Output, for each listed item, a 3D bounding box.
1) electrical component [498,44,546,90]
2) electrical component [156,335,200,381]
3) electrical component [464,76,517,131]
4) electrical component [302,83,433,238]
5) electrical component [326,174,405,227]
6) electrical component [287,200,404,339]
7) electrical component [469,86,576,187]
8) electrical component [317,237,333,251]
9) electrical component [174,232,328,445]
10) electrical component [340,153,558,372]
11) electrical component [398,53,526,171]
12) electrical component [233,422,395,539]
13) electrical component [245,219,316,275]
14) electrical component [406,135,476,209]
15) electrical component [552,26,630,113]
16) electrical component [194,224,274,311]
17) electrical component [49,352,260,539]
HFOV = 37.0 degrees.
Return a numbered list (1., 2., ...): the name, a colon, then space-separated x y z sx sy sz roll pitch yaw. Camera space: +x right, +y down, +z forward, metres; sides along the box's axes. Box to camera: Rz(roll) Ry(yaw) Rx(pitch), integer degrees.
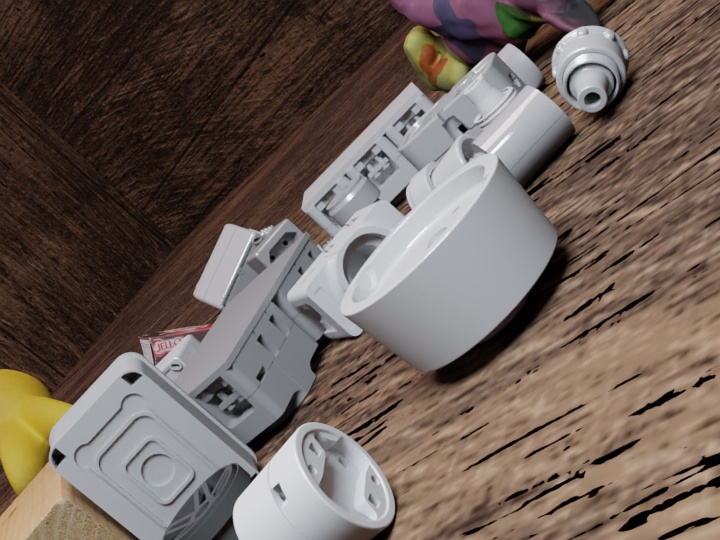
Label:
1. electrical component: 0.109 -0.135 0.846 0.077 0.044 0.079 -46 11 5
2. electrical component: -0.153 0.104 0.941 0.096 0.062 0.061 -43 11 18
3. electrical component: 0.098 -0.103 0.723 0.043 0.062 0.043 -45 11 11
4. electrical component: 0.020 -0.096 1.002 0.150 0.062 0.089 -45 11 9
5. electrical component: 0.006 -0.046 0.890 0.045 0.055 0.045 -45 11 11
6. electrical component: 0.000 0.000 0.757 0.089 0.050 0.056 -51 11 -18
7. electrical component: 0.093 -0.072 0.681 0.081 0.043 0.043 -47 11 0
8. electrical component: -0.031 -0.003 0.917 0.078 0.040 0.040 -45 11 6
9. electrical component: -0.077 0.064 0.795 0.105 0.060 0.186 -40 12 30
10. electrical component: 0.049 0.002 0.531 0.108 0.060 0.108 -45 10 10
11. electrical component: 0.083 -0.103 0.789 0.095 0.059 0.053 -41 12 28
12. electrical component: -0.021 0.101 0.459 0.047 0.055 0.055 -47 10 21
13. electrical component: -0.068 -0.003 0.991 0.047 0.066 0.077 -51 10 -20
14. electrical component: 0.065 -0.059 0.738 0.055 0.045 0.045 -40 13 37
15. electrical component: 0.142 -0.118 0.660 0.048 0.048 0.062 -40 19 31
16. electrical component: -0.111 -0.001 1.050 0.061 0.062 0.096 19 82 49
17. electrical component: -0.124 0.113 0.652 0.078 0.113 0.057 -47 14 -4
